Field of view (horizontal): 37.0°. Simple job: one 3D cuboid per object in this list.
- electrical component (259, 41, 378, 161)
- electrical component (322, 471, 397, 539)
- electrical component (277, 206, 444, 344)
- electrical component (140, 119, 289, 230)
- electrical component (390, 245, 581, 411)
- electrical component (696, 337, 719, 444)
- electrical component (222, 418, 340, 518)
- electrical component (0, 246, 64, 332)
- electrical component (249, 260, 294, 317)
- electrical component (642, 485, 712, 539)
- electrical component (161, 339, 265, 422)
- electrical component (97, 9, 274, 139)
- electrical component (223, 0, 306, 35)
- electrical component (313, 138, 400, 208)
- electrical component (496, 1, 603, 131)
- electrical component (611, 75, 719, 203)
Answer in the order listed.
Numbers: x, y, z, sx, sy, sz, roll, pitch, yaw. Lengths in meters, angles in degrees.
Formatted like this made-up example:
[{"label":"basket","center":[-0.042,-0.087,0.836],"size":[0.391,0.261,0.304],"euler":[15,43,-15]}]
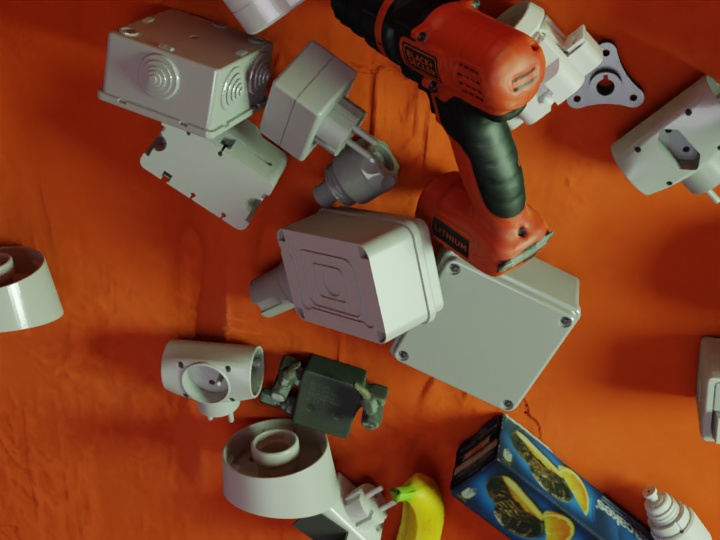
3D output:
[{"label":"electrical component","center":[-0.021,-0.104,0.736],"size":[0.077,0.047,0.065],"euler":[36,154,2]},{"label":"electrical component","center":[-0.002,0.213,0.952],"size":[0.077,0.047,0.065],"euler":[-34,109,28]},{"label":"electrical component","center":[0.000,0.000,0.777],"size":[0.113,0.057,0.078],"euler":[13,122,51]},{"label":"electrical component","center":[-0.104,-0.082,0.785],"size":[0.089,0.055,0.050],"euler":[33,123,-9]},{"label":"electrical component","center":[0.094,0.036,0.814],"size":[0.109,0.056,0.108],"euler":[25,124,-4]},{"label":"electrical component","center":[0.302,0.092,0.800],"size":[0.096,0.061,0.061],"euler":[1,122,12]},{"label":"electrical component","center":[-0.068,0.171,0.914],"size":[0.099,0.099,0.064],"euler":[1,115,12]},{"label":"electrical component","center":[-0.295,0.022,0.871],"size":[0.099,0.099,0.064],"euler":[1,116,12]},{"label":"electrical component","center":[-0.059,0.014,0.846],"size":[0.046,0.040,0.040],"euler":[-25,113,32]},{"label":"electrical component","center":[0.260,0.211,0.896],"size":[0.040,0.040,0.078],"euler":[-28,111,26]},{"label":"electrical component","center":[-0.122,0.097,0.908],"size":[0.077,0.044,0.079],"euler":[4,123,10]},{"label":"electrical component","center":[-0.115,-0.136,0.727],"size":[0.100,0.099,0.048],"euler":[21,120,13]},{"label":"electrical component","center":[-0.040,-0.217,0.688],"size":[0.138,0.052,0.073],"euler":[-27,112,26]},{"label":"electrical component","center":[-0.006,-0.067,0.780],"size":[0.062,0.043,0.043],"euler":[-29,111,28]},{"label":"electrical component","center":[0.109,-0.137,0.702],"size":[0.057,0.058,0.078],"euler":[43,122,-18]},{"label":"electrical component","center":[0.224,-0.077,0.721],"size":[0.079,0.043,0.077],"euler":[43,121,-15]}]
